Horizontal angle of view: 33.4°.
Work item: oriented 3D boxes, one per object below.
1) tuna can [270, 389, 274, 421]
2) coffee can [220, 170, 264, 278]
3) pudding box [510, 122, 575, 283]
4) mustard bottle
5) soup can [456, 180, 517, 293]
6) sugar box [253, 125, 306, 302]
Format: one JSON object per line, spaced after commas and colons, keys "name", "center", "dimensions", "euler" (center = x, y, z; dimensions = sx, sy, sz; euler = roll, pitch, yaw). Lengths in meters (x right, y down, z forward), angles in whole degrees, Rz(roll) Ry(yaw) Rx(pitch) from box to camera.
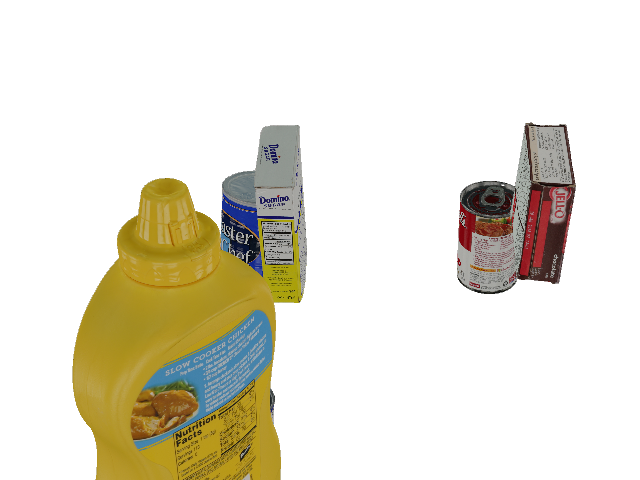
{"name": "tuna can", "center": [-0.077, 0.130, 0.789], "dimensions": [0.086, 0.034, 0.086], "euler": [2, 18, -1]}
{"name": "coffee can", "center": [-0.080, -0.007, 1.391], "dimensions": [0.103, 0.140, 0.103], "euler": [4, 27, -2]}
{"name": "pudding box", "center": [0.180, -0.033, 0.865], "dimensions": [0.039, 0.090, 0.113], "euler": [5, 32, 3]}
{"name": "mustard bottle", "center": [-0.061, 0.060, 0.463], "dimensions": [0.058, 0.192, 0.096], "euler": [29, 43, 35]}
{"name": "soup can", "center": [0.180, -0.003, 1.131], "dimensions": [0.068, 0.102, 0.068], "euler": [-2, 35, 1]}
{"name": "sugar box", "center": [-0.040, -0.025, 1.107], "dimensions": [0.048, 0.093, 0.176], "euler": [-1, -43, 5]}
